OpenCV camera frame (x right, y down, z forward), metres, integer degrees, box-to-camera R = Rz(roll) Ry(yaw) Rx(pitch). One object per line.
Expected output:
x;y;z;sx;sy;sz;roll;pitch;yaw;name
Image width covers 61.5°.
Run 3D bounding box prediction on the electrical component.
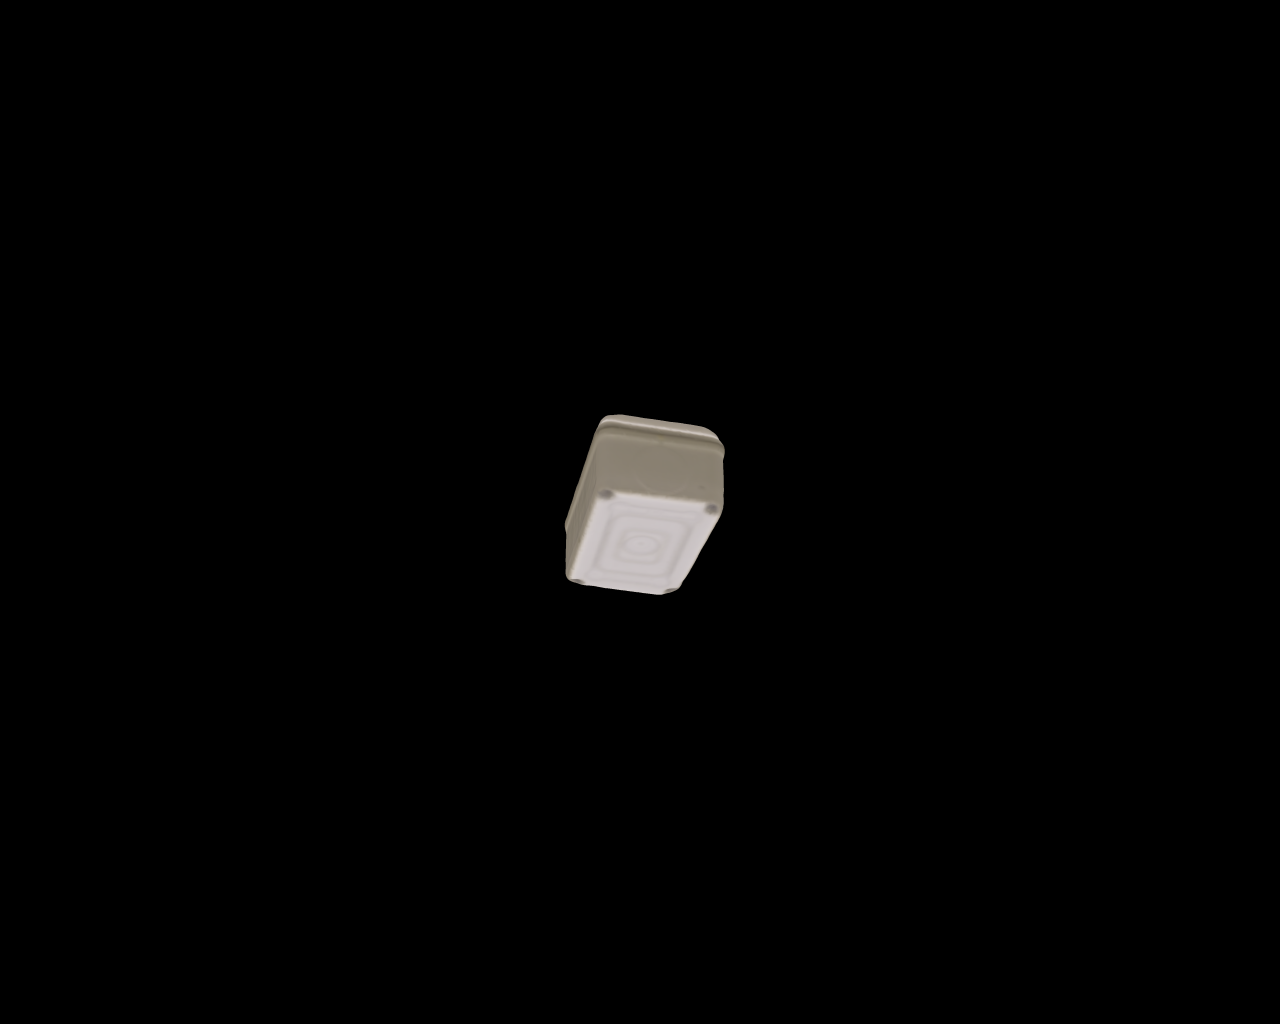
0.001;-0.003;0.650;0.078;0.057;0.113;8;-35;-11;electrical component
